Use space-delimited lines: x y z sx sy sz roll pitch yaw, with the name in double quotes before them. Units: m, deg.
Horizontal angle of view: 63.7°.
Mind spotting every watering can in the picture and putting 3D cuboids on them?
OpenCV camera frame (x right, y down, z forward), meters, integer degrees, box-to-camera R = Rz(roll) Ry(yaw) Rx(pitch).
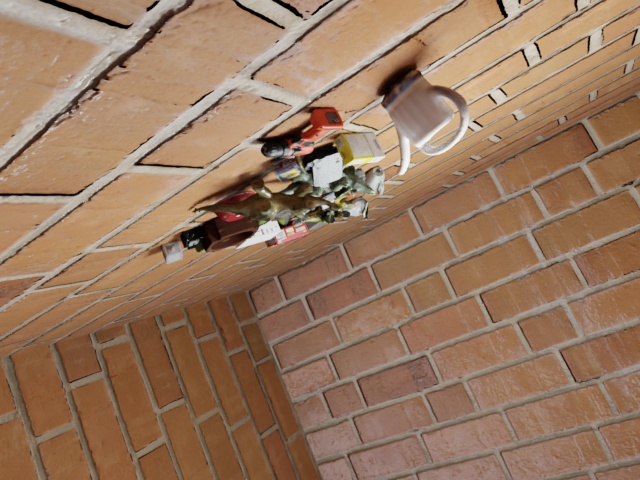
"watering can" 0.247 -0.310 1.374 0.105 0.224 0.342 -39 -179 -31

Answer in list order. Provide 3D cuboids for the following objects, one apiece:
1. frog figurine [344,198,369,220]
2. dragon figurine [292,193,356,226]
"frog figurine" 0.165 -0.164 2.643 0.160 0.122 0.138 11 -171 14
"dragon figurine" 0.007 -0.120 2.385 0.413 0.122 0.240 -19 179 -27
